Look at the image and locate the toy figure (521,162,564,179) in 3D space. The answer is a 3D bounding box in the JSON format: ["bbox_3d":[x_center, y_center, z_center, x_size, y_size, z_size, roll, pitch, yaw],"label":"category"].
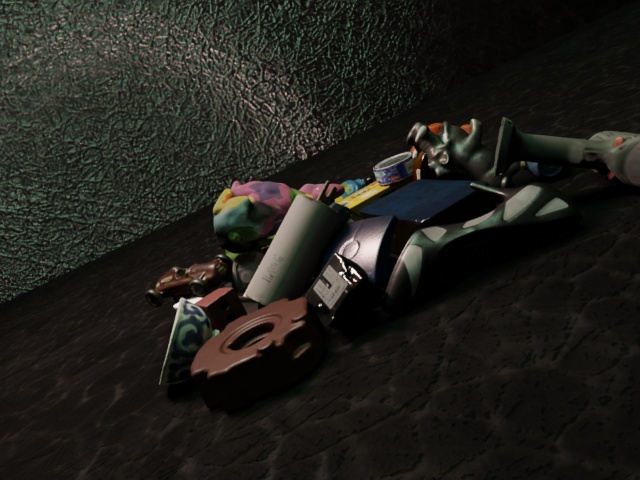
[{"bbox_3d":[0.364,-0.137,0.888,0.064,0.057,0.154,15,19,4],"label":"toy figure"}]

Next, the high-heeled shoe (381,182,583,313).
[{"bbox_3d":[0.195,0.020,0.648,0.145,0.086,0.249,30,72,33],"label":"high-heeled shoe"}]

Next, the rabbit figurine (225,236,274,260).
[{"bbox_3d":[-0.105,0.001,1.098,0.170,0.121,0.159,-9,19,4],"label":"rabbit figurine"}]

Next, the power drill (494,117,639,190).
[{"bbox_3d":[0.326,-0.108,0.667,0.207,0.085,0.232,3,15,14],"label":"power drill"}]

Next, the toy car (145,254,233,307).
[{"bbox_3d":[-0.243,0.072,0.977,0.202,0.053,0.089,-12,29,39],"label":"toy car"}]

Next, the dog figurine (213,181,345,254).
[{"bbox_3d":[-0.063,-0.049,0.970,0.219,0.108,0.191,-1,23,10],"label":"dog figurine"}]

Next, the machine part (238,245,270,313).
[{"bbox_3d":[-0.098,0.073,0.868,0.084,0.039,0.139,-11,53,60],"label":"machine part"}]

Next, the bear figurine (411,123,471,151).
[{"bbox_3d":[0.229,-0.171,1.114,0.120,0.131,0.196,-2,10,-20],"label":"bear figurine"}]

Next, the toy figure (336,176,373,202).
[{"bbox_3d":[0.040,-0.075,1.182,0.180,0.082,0.089,-34,5,-15],"label":"toy figure"}]

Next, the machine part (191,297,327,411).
[{"bbox_3d":[-0.076,0.134,0.668,0.179,0.056,0.179,-25,13,6],"label":"machine part"}]

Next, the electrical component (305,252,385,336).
[{"bbox_3d":[0.023,0.057,0.672,0.075,0.047,0.119,-54,35,10],"label":"electrical component"}]

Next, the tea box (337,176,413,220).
[{"bbox_3d":[0.119,-0.074,1.055,0.170,0.068,0.098,-28,15,-15],"label":"tea box"}]

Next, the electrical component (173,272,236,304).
[{"bbox_3d":[-0.229,0.092,1.093,0.115,0.058,0.134,-24,14,-1],"label":"electrical component"}]

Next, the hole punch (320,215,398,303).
[{"bbox_3d":[0.061,0.030,0.747,0.142,0.092,0.116,-7,26,43],"label":"hole punch"}]

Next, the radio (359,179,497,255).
[{"bbox_3d":[0.165,-0.036,0.834,0.131,0.073,0.230,-28,15,-13],"label":"radio"}]

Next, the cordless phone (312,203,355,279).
[{"bbox_3d":[-0.015,0.031,0.923,0.184,0.088,0.146,-40,7,25],"label":"cordless phone"}]

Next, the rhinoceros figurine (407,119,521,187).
[{"bbox_3d":[0.234,-0.135,0.886,0.112,0.190,0.073,-50,-14,-15],"label":"rhinoceros figurine"}]

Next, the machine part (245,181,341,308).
[{"bbox_3d":[-0.039,0.023,0.786,0.243,0.079,0.079,-62,20,-5],"label":"machine part"}]
